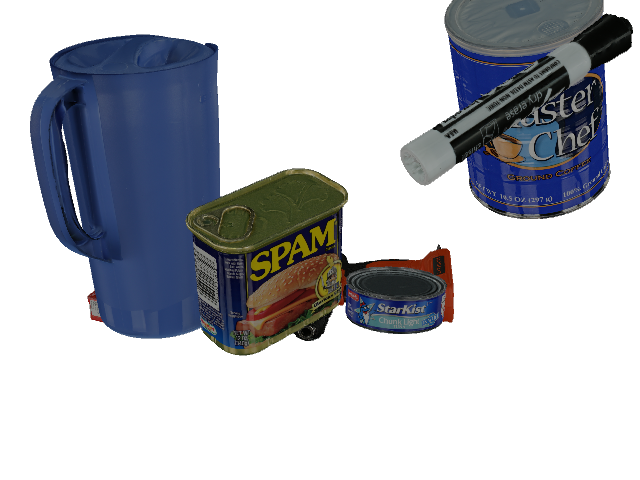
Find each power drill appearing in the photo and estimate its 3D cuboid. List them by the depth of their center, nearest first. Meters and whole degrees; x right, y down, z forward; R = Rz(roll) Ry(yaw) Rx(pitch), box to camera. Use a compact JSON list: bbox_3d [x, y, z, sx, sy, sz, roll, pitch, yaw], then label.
[{"bbox_3d":[0.059,0.058,1.235,0.187,0.057,0.184,1,28,5],"label":"power drill"}]

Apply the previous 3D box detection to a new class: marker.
[{"bbox_3d":[0.086,-0.062,0.454,0.121,0.020,0.020,-34,10,-16],"label":"marker"}]

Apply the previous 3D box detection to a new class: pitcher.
[{"bbox_3d":[-0.150,-0.041,0.886,0.149,0.243,0.145,-6,23,-9],"label":"pitcher"}]

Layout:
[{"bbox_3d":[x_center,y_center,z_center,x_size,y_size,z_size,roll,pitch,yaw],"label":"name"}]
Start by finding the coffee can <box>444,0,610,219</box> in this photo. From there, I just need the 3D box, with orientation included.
[{"bbox_3d":[0.146,-0.101,0.740,0.103,0.140,0.103,-9,39,8],"label":"coffee can"}]

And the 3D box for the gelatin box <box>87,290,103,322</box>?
[{"bbox_3d":[-0.171,0.051,1.039,0.073,0.030,0.089,11,31,22],"label":"gelatin box"}]

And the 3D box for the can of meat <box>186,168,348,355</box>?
[{"bbox_3d":[-0.032,0.014,0.676,0.101,0.084,0.058,-26,41,-34],"label":"can of meat"}]

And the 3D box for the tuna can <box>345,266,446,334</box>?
[{"bbox_3d":[0.064,0.050,0.912,0.086,0.034,0.086,2,15,-1],"label":"tuna can"}]
